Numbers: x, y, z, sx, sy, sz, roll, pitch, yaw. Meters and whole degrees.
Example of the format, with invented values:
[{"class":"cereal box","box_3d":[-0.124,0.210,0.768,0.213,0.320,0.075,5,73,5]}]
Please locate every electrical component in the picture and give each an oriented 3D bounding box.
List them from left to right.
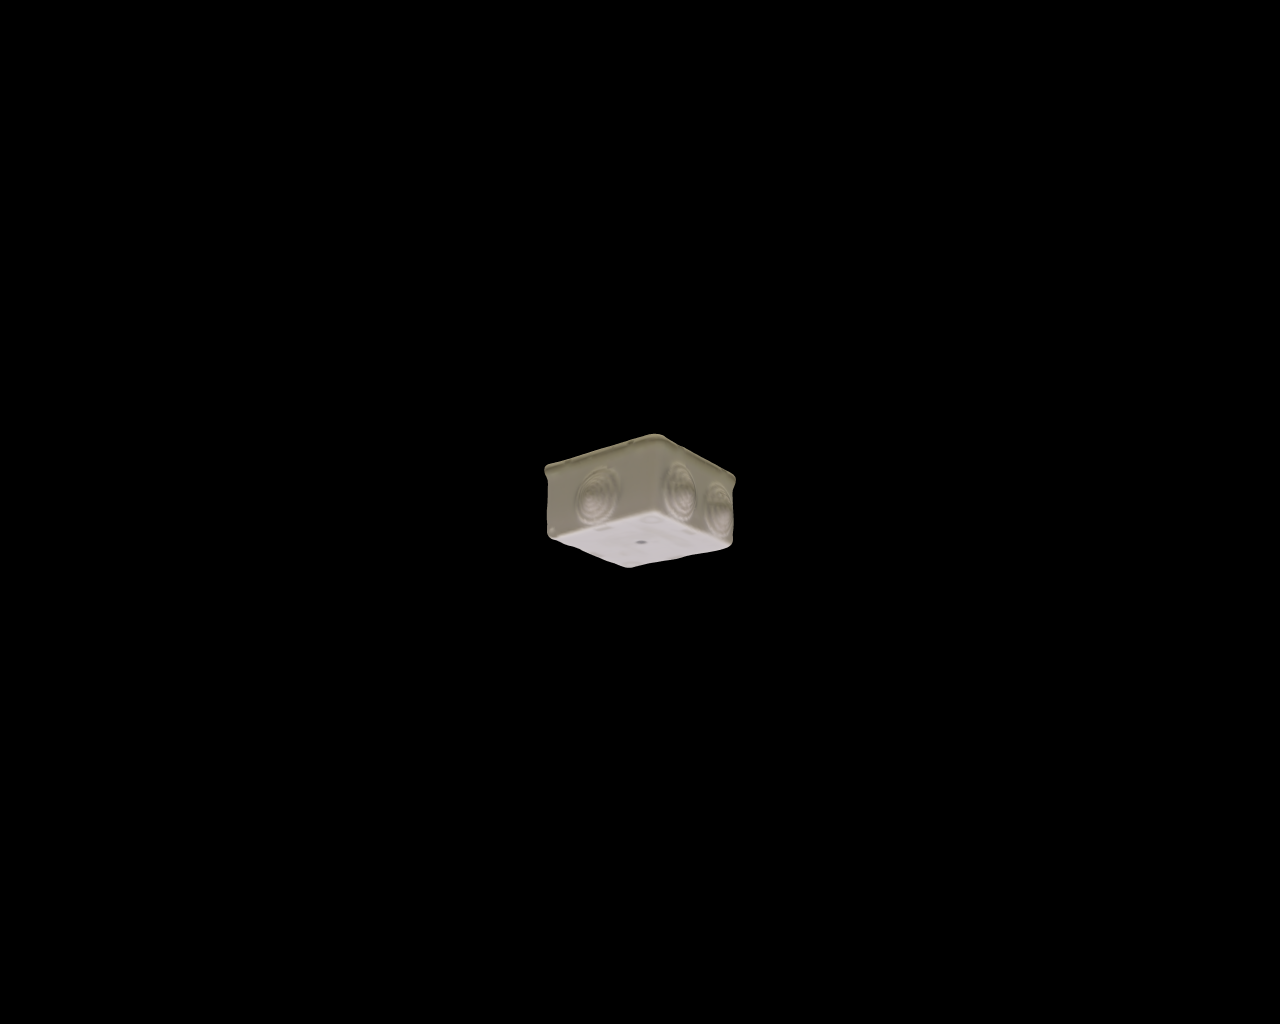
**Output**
[{"class":"electrical component","box_3d":[0.001,-0.003,0.650,0.099,0.048,0.099,-14,-24,33]}]
